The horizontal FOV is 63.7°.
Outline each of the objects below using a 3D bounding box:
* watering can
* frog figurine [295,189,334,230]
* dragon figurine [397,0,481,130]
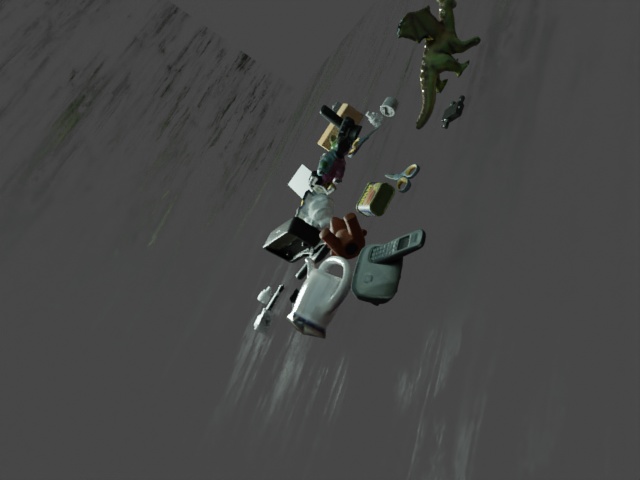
[{"bbox_3d":[-0.010,0.144,1.402,0.226,0.103,0.347,-62,18,-9],"label":"watering can"},{"bbox_3d":[0.006,-0.092,1.821,0.161,0.120,0.138,30,77,37],"label":"frog figurine"},{"bbox_3d":[0.312,-0.551,1.493,0.414,0.241,0.122,-60,21,-12],"label":"dragon figurine"}]
